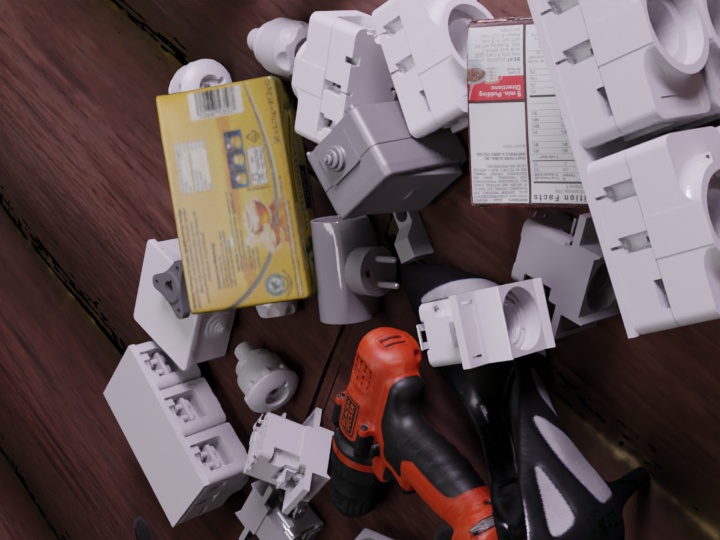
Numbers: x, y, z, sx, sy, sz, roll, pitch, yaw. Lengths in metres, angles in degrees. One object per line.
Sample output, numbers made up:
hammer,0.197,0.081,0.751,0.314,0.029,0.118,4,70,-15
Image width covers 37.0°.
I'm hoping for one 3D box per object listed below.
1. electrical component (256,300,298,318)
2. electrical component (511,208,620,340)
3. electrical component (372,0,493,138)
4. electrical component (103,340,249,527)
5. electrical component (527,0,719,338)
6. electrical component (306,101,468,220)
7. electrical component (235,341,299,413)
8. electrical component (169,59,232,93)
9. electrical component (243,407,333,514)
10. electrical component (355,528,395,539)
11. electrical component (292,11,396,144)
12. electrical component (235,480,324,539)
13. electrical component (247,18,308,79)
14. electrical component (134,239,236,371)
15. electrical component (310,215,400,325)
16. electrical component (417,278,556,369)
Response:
electrical component,-0.072,0.007,0.883,0.035,0.035,0.061,-8,92,48
electrical component,0.129,-0.003,0.654,0.064,0.042,0.081,33,123,40
electrical component,0.055,-0.138,0.693,0.056,0.050,0.089,-23,83,49
electrical component,-0.168,0.146,1.002,0.150,0.062,0.089,57,138,20
electrical component,0.164,-0.071,0.550,0.060,0.105,0.186,-19,86,48
electrical component,0.016,-0.072,0.719,0.062,0.096,0.061,-41,71,45
electrical component,-0.085,0.086,0.912,0.062,0.048,0.048,49,132,37
electrical component,-0.141,-0.152,0.910,0.062,0.048,0.048,8,106,53
electrical component,-0.059,0.150,0.874,0.042,0.064,0.081,-54,20,41
electrical component,0.014,0.255,0.837,0.047,0.065,0.076,10,137,46
electrical component,-0.011,-0.135,0.766,0.056,0.050,0.089,30,121,38
electrical component,-0.068,0.214,0.928,0.063,0.042,0.081,50,132,25
electrical component,-0.061,-0.170,0.817,0.062,0.043,0.043,24,117,43
electrical component,-0.155,0.027,0.968,0.100,0.048,0.099,40,127,34
electrical component,0.000,0.000,0.795,0.079,0.043,0.077,5,104,47
electrical component,0.072,0.032,0.629,0.064,0.081,0.042,-15,86,42
